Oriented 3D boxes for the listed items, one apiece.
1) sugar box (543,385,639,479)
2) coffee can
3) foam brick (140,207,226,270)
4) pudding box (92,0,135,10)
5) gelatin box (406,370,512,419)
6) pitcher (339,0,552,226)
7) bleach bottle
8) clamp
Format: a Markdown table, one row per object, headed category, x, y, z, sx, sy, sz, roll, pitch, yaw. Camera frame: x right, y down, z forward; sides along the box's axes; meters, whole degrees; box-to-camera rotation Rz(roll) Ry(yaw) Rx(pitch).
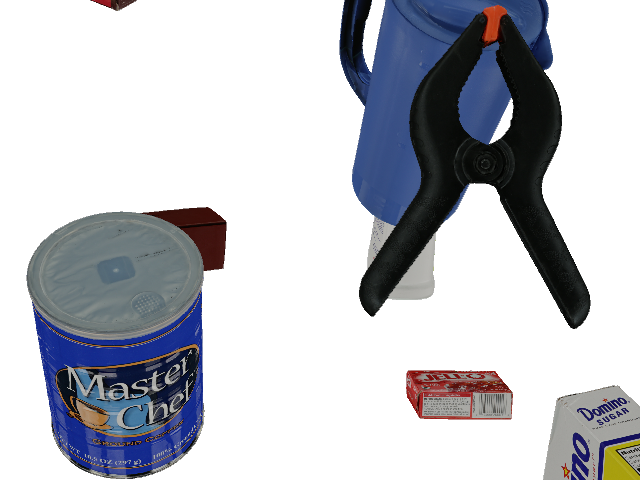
| category | x | y | z | sx | sy | sz | roll | pitch | yaw |
| --- | --- | --- | --- | --- | --- | --- | --- | --- | --- |
| sugar box | 0.168 | 0.156 | 0.503 | 0.048 | 0.093 | 0.176 | -9 | 28 | -21 |
| coffee can | -0.125 | 0.067 | 0.673 | 0.103 | 0.140 | 0.103 | 3 | 43 | -3 |
| foam brick | -0.140 | 0.000 | 1.073 | 0.078 | 0.051 | 0.053 | -6 | 21 | -23 |
| pudding box | -0.164 | -0.222 | 0.819 | 0.090 | 0.039 | 0.113 | 23 | 34 | 12 |
| gelatin box | 0.129 | 0.144 | 1.004 | 0.089 | 0.030 | 0.073 | 1 | 8 | -3 |
| pitcher | 0.092 | -0.130 | 0.942 | 0.145 | 0.149 | 0.243 | -1 | -39 | -13 |
| bleach bottle | 0.094 | -0.070 | 1.110 | 0.068 | 0.251 | 0.102 | 1 | 27 | -8 |
| clamp | 0.075 | -0.034 | 0.562 | 0.120 | 0.171 | 0.039 | -5 | 0 | -3 |
